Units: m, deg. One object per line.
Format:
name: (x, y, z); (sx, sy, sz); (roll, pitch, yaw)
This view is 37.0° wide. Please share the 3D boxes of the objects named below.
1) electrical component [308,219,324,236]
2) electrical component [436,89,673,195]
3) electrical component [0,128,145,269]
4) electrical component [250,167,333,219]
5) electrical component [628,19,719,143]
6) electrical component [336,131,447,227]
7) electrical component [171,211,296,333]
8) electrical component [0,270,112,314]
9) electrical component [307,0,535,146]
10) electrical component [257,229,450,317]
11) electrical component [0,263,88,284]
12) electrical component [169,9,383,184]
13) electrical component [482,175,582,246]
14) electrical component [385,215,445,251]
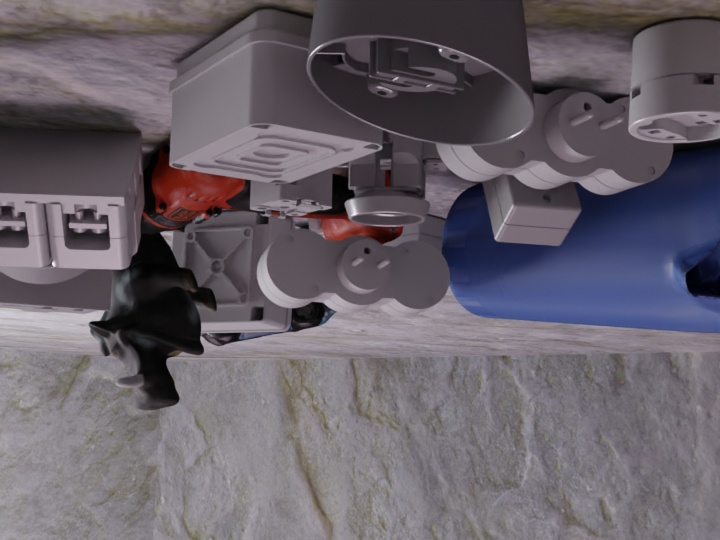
electrical component: (-0.013, -0.042, 0.918); (0.062, 0.048, 0.048); (-6, 172, -2)
electrical component: (0.120, -0.078, 0.612); (0.138, 0.052, 0.074); (4, 171, -20)
electrical component: (-0.223, -0.045, 0.706); (0.150, 0.061, 0.089); (2, -146, -4)
electrical component: (-0.043, -0.067, 0.676); (0.042, 0.063, 0.081); (6, 171, -36)
electrical component: (0.160, -0.092, 0.529); (0.055, 0.047, 0.055); (1, 172, 0)
electrical component: (0.019, -0.062, 0.726); (0.078, 0.057, 0.058); (0, 172, 8)
electrical component: (-0.120, 0.002, 1.009); (0.109, 0.108, 0.056); (-3, 168, 24)
electrical component: (-0.297, -0.024, 0.859); (0.186, 0.105, 0.060); (6, 170, -31)
electrical component: (0.026, -0.095, 0.469); (0.099, 0.064, 0.099); (1, 172, 0)
electrical component: (0.000, 0.000, 0.778); (0.138, 0.052, 0.074); (5, 167, -15)
electrical component: (-0.231, -0.040, 0.788); (0.099, 0.099, 0.064); (3, 165, -13)
electrical component: (-0.045, -0.087, 0.561); (0.078, 0.057, 0.113); (6, 170, -32)
electrical component: (0.115, -0.065, 0.692); (0.047, 0.065, 0.076); (3, 143, -14)
electrical component: (0.045, -0.009, 1.014); (0.066, 0.076, 0.047); (-6, 169, 39)
